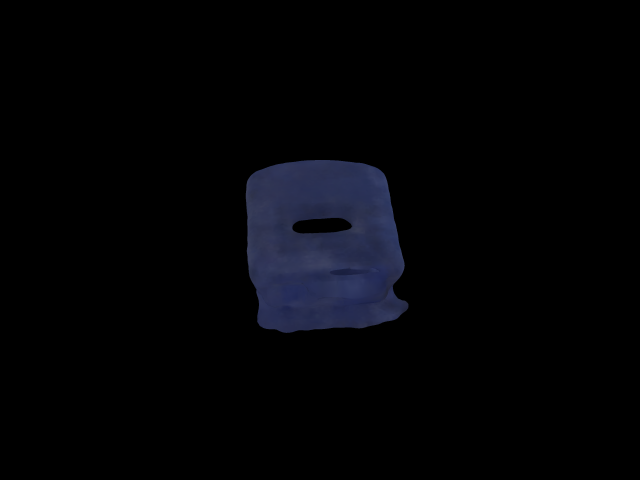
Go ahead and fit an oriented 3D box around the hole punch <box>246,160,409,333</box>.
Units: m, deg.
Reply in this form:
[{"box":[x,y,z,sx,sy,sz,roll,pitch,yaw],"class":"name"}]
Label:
[{"box":[0.004,0.001,0.400,0.108,0.091,0.101,-4,29,-6],"class":"hole punch"}]
